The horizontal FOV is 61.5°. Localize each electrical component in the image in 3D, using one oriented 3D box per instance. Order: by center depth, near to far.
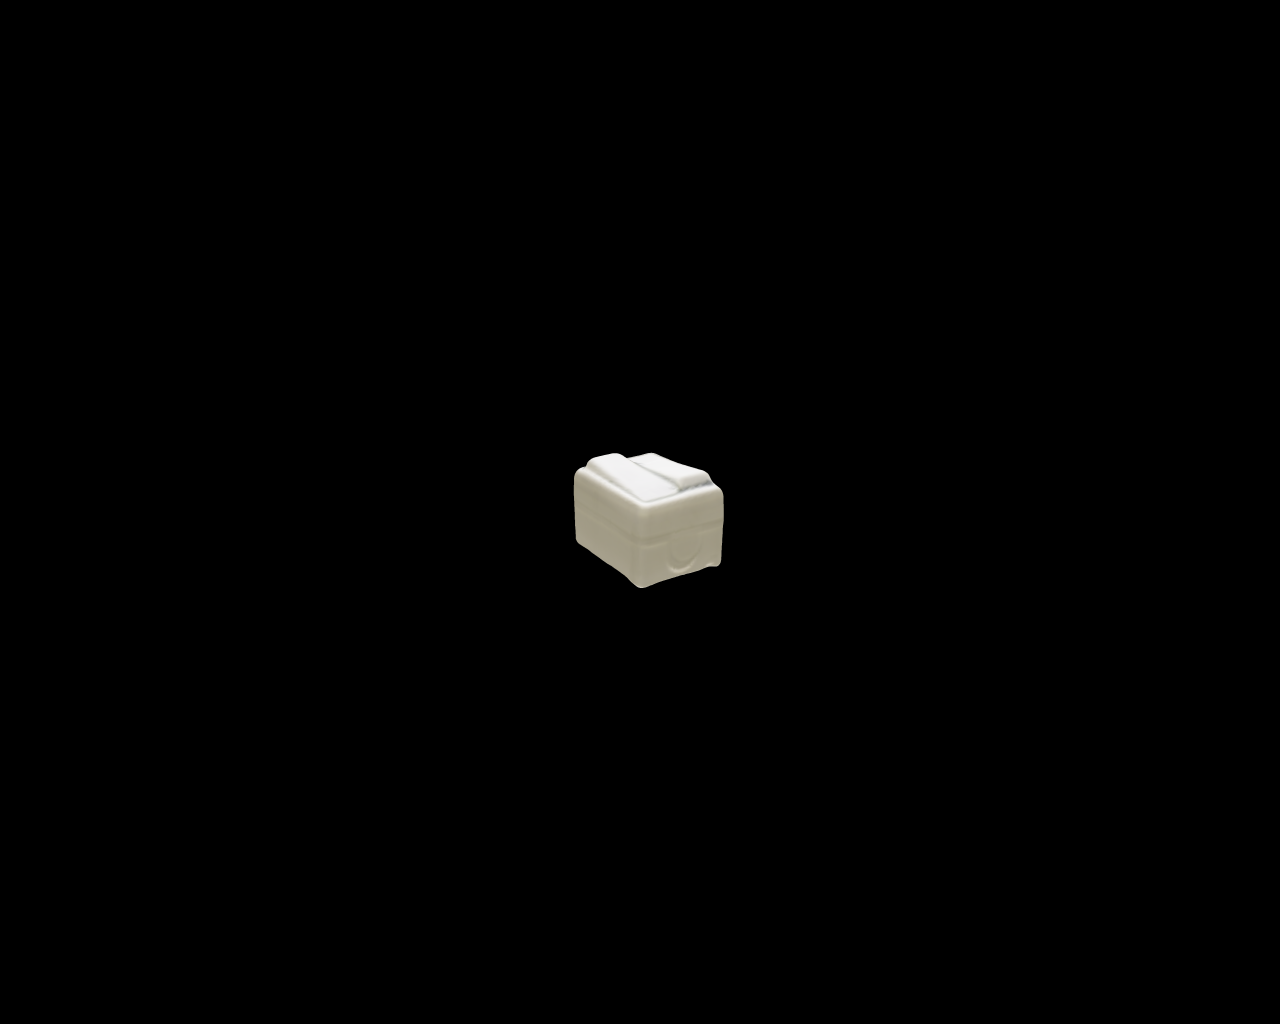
[{"bbox_3d":[0.001,-0.003,0.650,0.062,0.061,0.096,-13,26,-29],"label":"electrical component"}]
